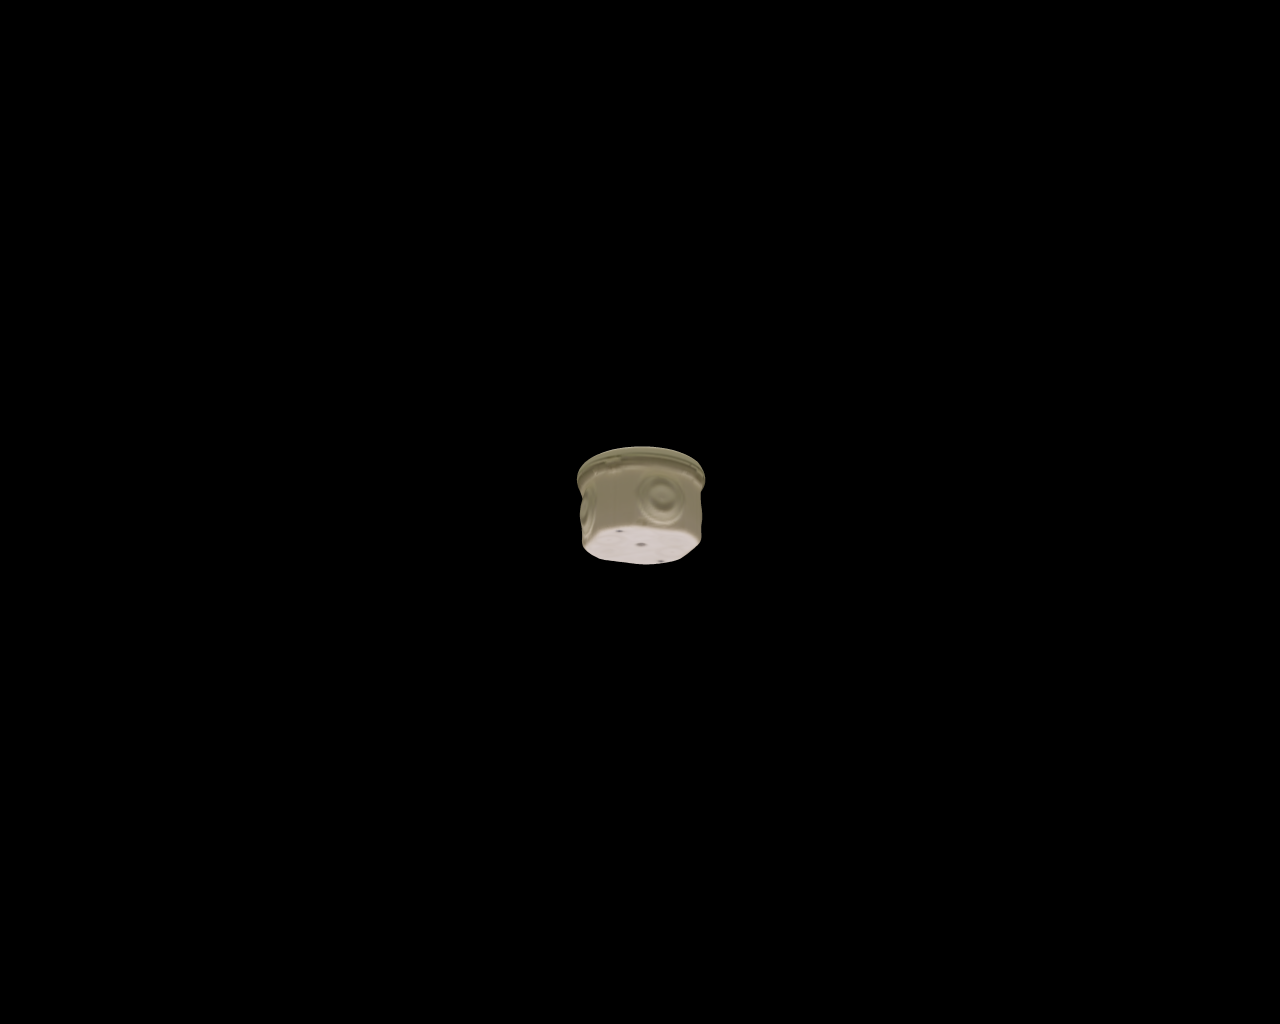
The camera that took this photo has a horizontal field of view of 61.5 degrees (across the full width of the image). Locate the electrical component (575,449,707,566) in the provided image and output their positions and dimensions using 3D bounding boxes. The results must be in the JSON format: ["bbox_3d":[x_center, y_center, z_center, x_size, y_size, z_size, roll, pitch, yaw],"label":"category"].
[{"bbox_3d":[0.001,-0.003,0.650,0.080,0.051,0.080,0,-22,0],"label":"electrical component"}]
